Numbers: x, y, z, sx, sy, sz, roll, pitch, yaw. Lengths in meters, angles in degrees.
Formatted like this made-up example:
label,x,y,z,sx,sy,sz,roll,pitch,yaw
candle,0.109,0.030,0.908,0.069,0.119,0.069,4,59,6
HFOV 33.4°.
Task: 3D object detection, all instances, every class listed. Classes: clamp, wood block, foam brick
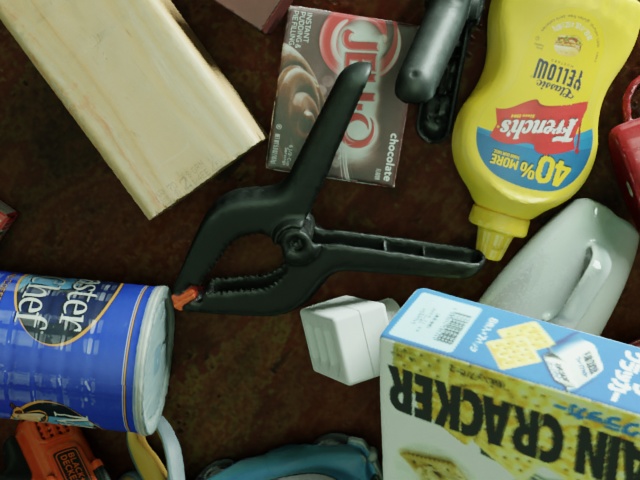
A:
label,x,y,z,sx,sy,sz,roll,pitch,yaw
clamp,0.084,-0.149,0.684,0.039,0.120,0.171,13,94,9
wood block,-0.132,-0.125,0.708,0.090,0.091,0.206,-35,95,6
clamp,-0.005,0.001,0.720,0.210,0.036,0.164,-34,106,19
foam brick,-0.043,-0.171,0.704,0.051,0.078,0.053,34,98,-4

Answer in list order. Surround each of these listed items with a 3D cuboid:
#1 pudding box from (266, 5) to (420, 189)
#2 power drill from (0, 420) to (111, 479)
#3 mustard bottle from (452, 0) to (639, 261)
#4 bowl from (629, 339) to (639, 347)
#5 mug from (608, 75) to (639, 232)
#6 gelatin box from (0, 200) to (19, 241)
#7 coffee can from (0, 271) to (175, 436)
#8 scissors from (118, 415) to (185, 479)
label,x,y,z,sx,sy,sz,roll,pitch,yaw
pudding box,0.015,-0.098,0.730,0.090,0.039,0.113,9,99,1
power drill,-0.216,0.207,0.699,0.187,0.185,0.057,-14,138,-29
mustard bottle,0.141,-0.079,0.717,0.096,0.058,0.192,15,99,-10
bowl,0.251,0.146,0.730,0.162,0.055,0.162,-2,100,-9
mug,0.238,-0.059,0.704,0.081,0.093,0.117,-18,83,10
gelatin box,-0.273,-0.014,0.760,0.089,0.030,0.073,36,98,-3
coffee can,-0.178,0.075,0.732,0.140,0.103,0.103,6,98,2
scissors,-0.098,0.205,0.726,0.016,0.202,0.096,7,126,-38
